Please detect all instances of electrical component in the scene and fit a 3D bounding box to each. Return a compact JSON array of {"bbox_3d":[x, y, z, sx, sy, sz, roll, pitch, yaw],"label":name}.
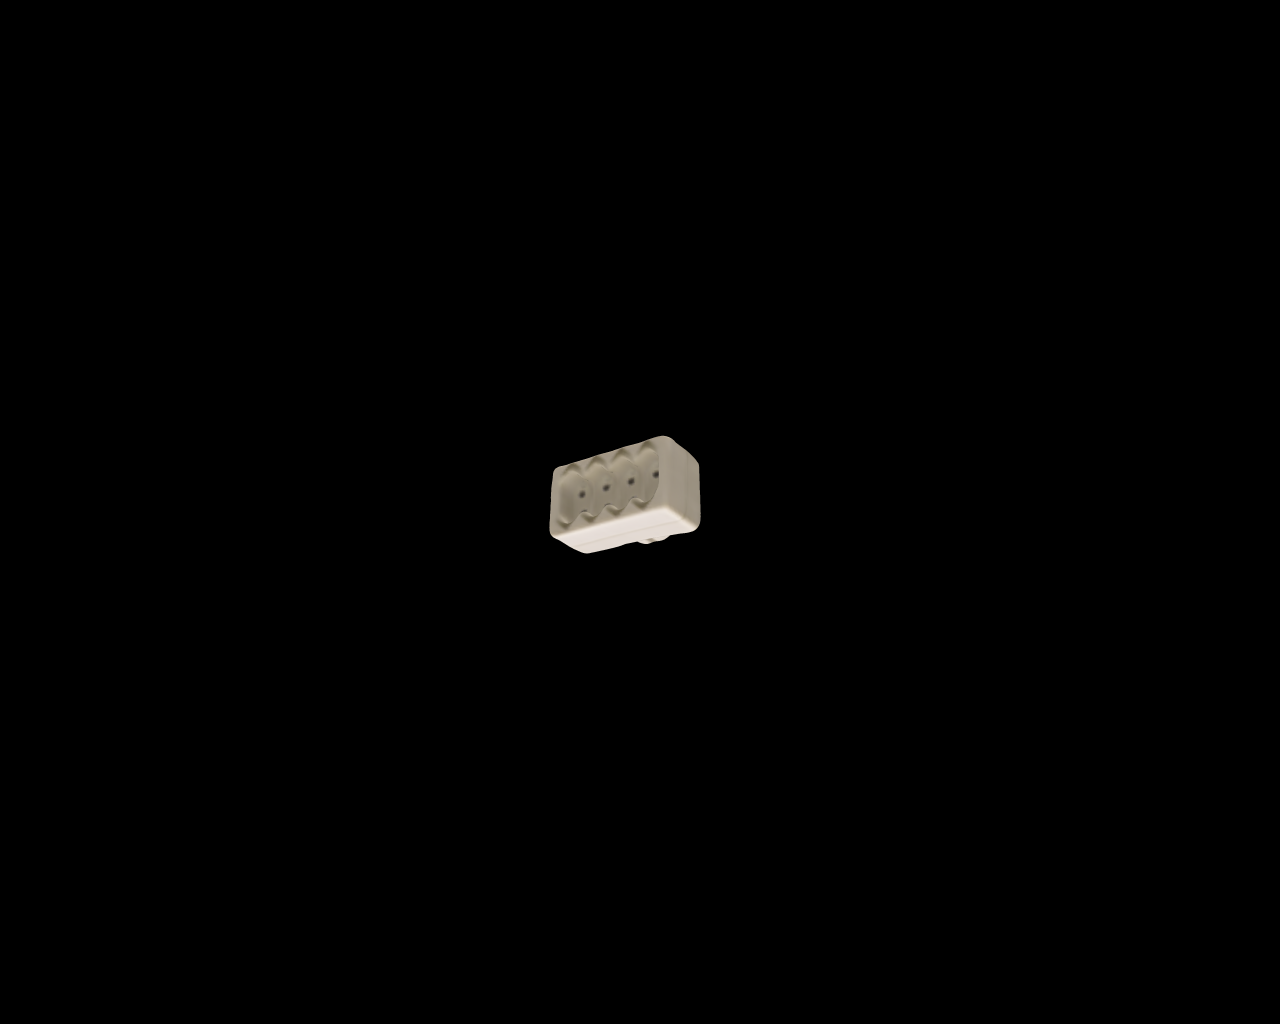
[{"bbox_3d":[0.001,-0.003,0.650,0.083,0.047,0.075,-14,-27,29],"label":"electrical component"}]
